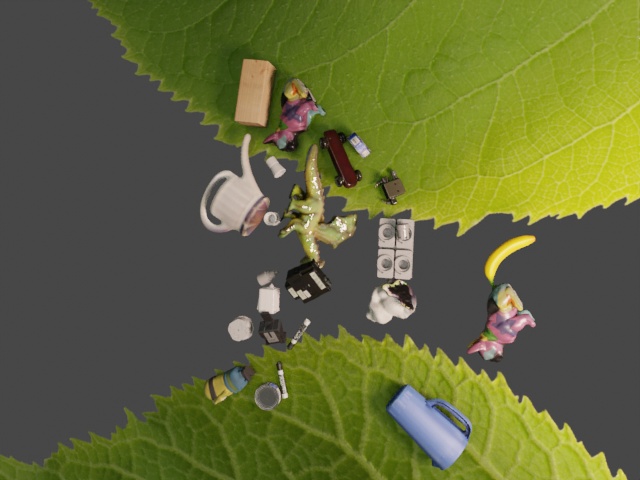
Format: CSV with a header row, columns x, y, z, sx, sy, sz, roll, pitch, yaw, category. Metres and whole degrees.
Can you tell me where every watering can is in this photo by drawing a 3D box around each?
x,y,z,sx,sy,sz,roll,pitch,yaw,category
-0.263,-0.163,1.726,0.225,0.104,0.346,34,98,10,watering can

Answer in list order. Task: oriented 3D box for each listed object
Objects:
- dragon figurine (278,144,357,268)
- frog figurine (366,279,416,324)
x,y,z,sx,sy,sz,roll,pitch,yaw,category
0.005,-0.085,1.685,0.242,0.123,0.408,22,96,-5,dragon figurine
0.222,0.203,1.627,0.137,0.125,0.156,26,136,-5,frog figurine
